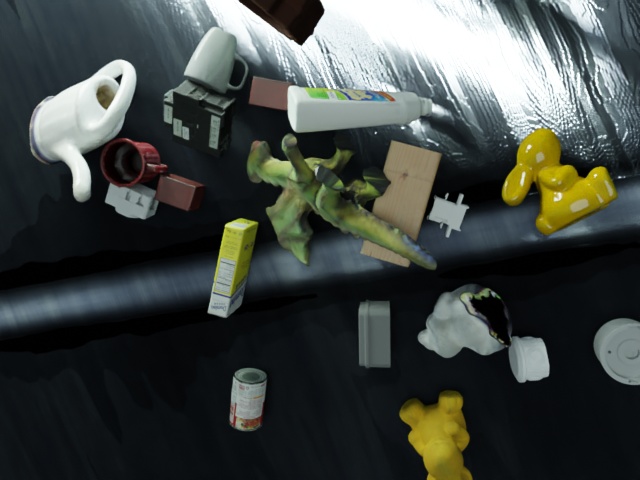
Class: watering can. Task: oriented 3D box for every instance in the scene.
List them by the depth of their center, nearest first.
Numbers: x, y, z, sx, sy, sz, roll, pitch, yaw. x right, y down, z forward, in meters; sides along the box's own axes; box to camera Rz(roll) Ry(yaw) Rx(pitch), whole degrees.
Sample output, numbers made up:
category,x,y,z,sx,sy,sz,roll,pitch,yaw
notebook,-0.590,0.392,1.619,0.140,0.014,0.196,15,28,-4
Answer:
category,x,y,z,sx,sy,sz,roll,pitch,yaw
watering can,-0.446,-0.196,0.947,0.223,0.102,0.356,-14,52,27

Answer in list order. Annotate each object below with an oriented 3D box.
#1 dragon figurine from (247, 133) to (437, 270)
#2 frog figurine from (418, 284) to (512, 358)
category,x,y,z,sx,sy,sz,roll,pitch,yaw
dragon figurine,0.003,-0.047,0.927,0.414,0.124,0.238,51,138,14
frog figurine,0.265,0.159,0.948,0.137,0.125,0.156,36,139,-5
